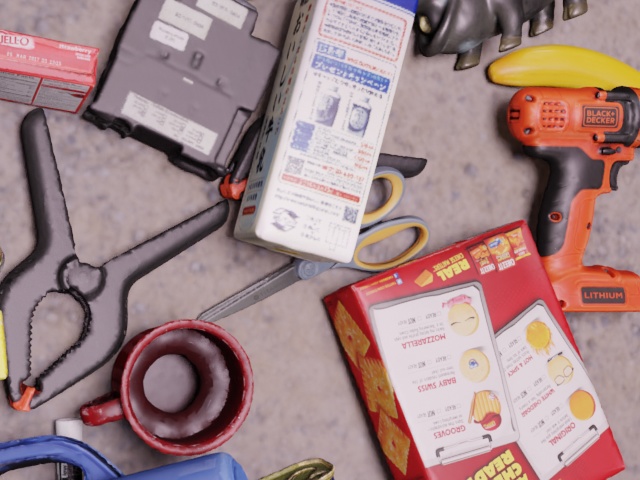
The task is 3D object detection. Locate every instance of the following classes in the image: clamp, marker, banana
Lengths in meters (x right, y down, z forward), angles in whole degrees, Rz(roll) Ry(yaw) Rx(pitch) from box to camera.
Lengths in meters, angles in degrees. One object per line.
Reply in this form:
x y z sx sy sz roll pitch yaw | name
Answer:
-0.179 0.018 0.763 0.164 0.036 0.210 33 73 -13 | clamp
-0.003 -0.085 0.832 0.171 0.039 0.120 -21 93 -24 | clamp
-0.178 0.189 0.763 0.020 0.020 0.121 -1 87 -20 | marker
0.238 -0.128 0.922 0.197 0.037 0.069 25 79 -17 | banana

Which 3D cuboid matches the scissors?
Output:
-0.005 0.001 0.825 0.201 0.016 0.096 -13 115 -20 | scissors

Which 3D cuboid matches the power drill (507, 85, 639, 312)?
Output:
0.240 -0.035 0.892 0.184 0.057 0.188 0 94 -16 | power drill

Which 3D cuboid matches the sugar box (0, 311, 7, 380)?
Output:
-0.248 0.067 0.662 0.093 0.176 0.048 -5 86 -19 | sugar box

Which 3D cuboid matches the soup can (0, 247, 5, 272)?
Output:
-0.254 -0.019 0.698 0.068 0.069 0.102 -24 130 -20 | soup can

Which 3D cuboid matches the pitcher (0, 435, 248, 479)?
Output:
-0.158 0.209 0.677 0.243 0.145 0.149 -17 106 -1 | pitcher

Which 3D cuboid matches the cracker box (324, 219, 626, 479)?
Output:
0.119 0.111 0.833 0.164 0.072 0.214 -20 87 -22 | cracker box

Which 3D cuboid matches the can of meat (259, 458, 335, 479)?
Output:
-0.026 0.223 0.796 0.102 0.058 0.084 -20 96 -19 | can of meat

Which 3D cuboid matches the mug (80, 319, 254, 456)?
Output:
-0.113 0.106 0.758 0.117 0.082 0.093 -21 94 -20 | mug

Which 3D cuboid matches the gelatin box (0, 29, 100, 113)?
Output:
-0.196 -0.116 0.737 0.073 0.089 0.030 8 81 -19 | gelatin box
